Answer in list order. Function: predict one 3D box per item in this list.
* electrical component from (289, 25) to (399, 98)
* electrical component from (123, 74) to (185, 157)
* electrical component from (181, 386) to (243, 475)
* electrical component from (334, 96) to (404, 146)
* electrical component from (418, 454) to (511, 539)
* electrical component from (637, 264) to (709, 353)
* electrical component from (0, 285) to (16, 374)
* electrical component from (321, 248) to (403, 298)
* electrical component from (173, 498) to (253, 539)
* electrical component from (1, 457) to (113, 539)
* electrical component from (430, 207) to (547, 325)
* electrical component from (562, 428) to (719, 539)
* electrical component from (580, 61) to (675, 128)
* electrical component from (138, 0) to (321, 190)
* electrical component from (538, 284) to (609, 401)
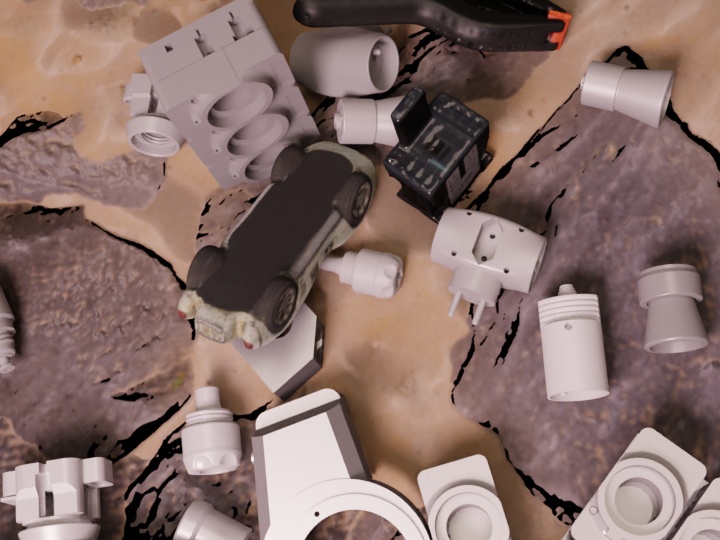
[{"bbox_3d":[-0.003,-0.175,0.858,0.077,0.043,0.079,11,44,34],"label":"electrical component"},{"bbox_3d":[-0.163,-0.125,0.872,0.066,0.048,0.055,2,66,9],"label":"electrical component"},{"bbox_3d":[-0.110,0.118,0.792,0.043,0.043,0.062,-10,71,6],"label":"electrical component"},{"bbox_3d":[0.013,-0.115,0.832,0.065,0.044,0.044,-1,73,-11],"label":"electrical component"},{"bbox_3d":[0.076,0.178,0.738,0.050,0.055,0.089,-17,72,3],"label":"electrical component"},{"bbox_3d":[0.222,0.028,0.766,0.045,0.045,0.055,-4,73,7],"label":"electrical component"},{"bbox_3d":[-0.290,0.045,0.843,0.040,0.040,0.078,-29,72,-1],"label":"electrical component"},{"bbox_3d":[0.000,0.000,0.815,0.061,0.035,0.035,12,76,15],"label":"electrical component"},{"bbox_3d":[-0.105,0.191,0.771,0.046,0.040,0.040,23,78,9],"label":"electrical component"},{"bbox_3d":[-0.220,0.172,0.785,0.078,0.058,0.057,-10,69,6],"label":"electrical component"},{"bbox_3d":[0.089,0.001,0.795,0.077,0.043,0.079,19,77,14],"label":"electrical component"},{"bbox_3d":[0.178,0.210,0.710,0.105,0.060,0.186,36,82,17],"label":"electrical component"},{"bbox_3d":[0.202,-0.137,0.822,0.065,0.044,0.044,17,77,18],"label":"electrical component"},{"bbox_3d":[-0.091,-0.124,0.804,0.089,0.150,0.061,-28,71,0],"label":"electrical component"},{"bbox_3d":[0.152,0.050,0.771,0.043,0.043,0.081,-5,73,7],"label":"electrical component"}]
